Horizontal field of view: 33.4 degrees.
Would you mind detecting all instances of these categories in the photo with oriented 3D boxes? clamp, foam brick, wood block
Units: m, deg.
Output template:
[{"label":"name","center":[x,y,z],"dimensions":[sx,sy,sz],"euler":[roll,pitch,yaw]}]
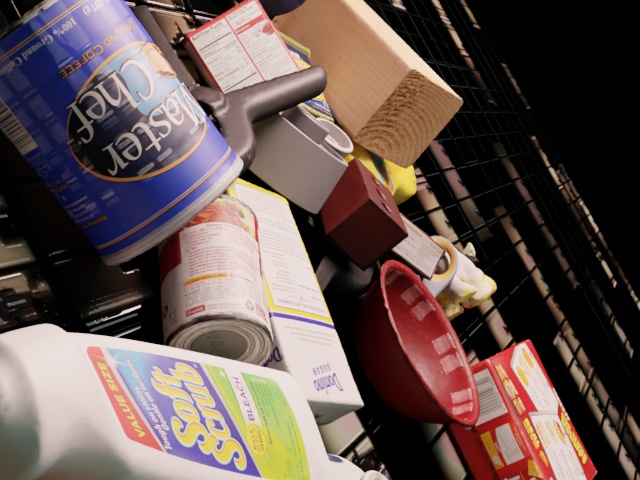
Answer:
[{"label":"clamp","center":[-0.095,-0.098,0.777],"dimensions":[0.164,0.036,0.209],"euler":[22,41,2]},{"label":"foam brick","center":[0.034,-0.022,0.901],"dimensions":[0.053,0.051,0.078],"euler":[41,17,-28]},{"label":"wood block","center":[0.040,-0.176,1.083],"dimensions":[0.090,0.091,0.206],"euler":[23,23,-45]},{"label":"clamp","center":[-0.006,0.001,0.907],"dimensions":[0.120,0.039,0.171],"euler":[65,18,14]}]

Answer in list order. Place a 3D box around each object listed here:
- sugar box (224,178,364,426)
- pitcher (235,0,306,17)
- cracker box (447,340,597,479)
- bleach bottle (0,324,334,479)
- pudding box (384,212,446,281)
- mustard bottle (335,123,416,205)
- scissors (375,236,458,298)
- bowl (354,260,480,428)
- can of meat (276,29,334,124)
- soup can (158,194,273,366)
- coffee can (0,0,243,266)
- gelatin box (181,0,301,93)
[{"label":"sugar box","center":[-0.034,0.045,0.768],"dimensions":[0.093,0.048,0.176],"euler":[20,47,-58]},{"label":"pitcher","center":[-0.106,-0.316,0.996],"dimensions":[0.242,0.149,0.145],"euler":[20,60,-56]},{"label":"cracker box","center":[0.202,0.197,1.090],"dimensions":[0.164,0.072,0.213],"euler":[65,19,10]},{"label":"bleach bottle","center":[-0.090,0.101,0.536],"dimensions":[0.250,0.068,0.102],"euler":[23,41,-56]},{"label":"pudding box","center":[0.056,-0.009,1.002],"dimensions":[0.090,0.039,0.113],"euler":[30,0,35]},{"label":"mustard bottle","center":[0.040,-0.074,1.088],"dimensions":[0.096,0.058,0.191],"euler":[60,20,5]},{"label":"scissors","center":[0.112,0.072,1.044],"dimensions":[0.016,0.096,0.202],"euler":[105,-32,-59]},{"label":"bowl","center":[0.077,0.101,0.942],"dimensions":[0.162,0.055,0.162],"euler":[49,23,-29]},{"label":"can of meat","center":[-0.036,-0.141,1.002],"dimensions":[0.102,0.057,0.084],"euler":[14,51,-63]},{"label":"soup can","center":[-0.067,0.030,0.674],"dimensions":[0.068,0.069,0.102],"euler":[41,28,-42]},{"label":"coffee can","center":[-0.126,-0.070,0.620],"dimensions":[0.140,0.103,0.102],"euler":[54,21,-15]},{"label":"gelatin box","center":[-0.066,-0.154,0.924],"dimensions":[0.089,0.073,0.030],"euler":[58,-16,-5]}]
